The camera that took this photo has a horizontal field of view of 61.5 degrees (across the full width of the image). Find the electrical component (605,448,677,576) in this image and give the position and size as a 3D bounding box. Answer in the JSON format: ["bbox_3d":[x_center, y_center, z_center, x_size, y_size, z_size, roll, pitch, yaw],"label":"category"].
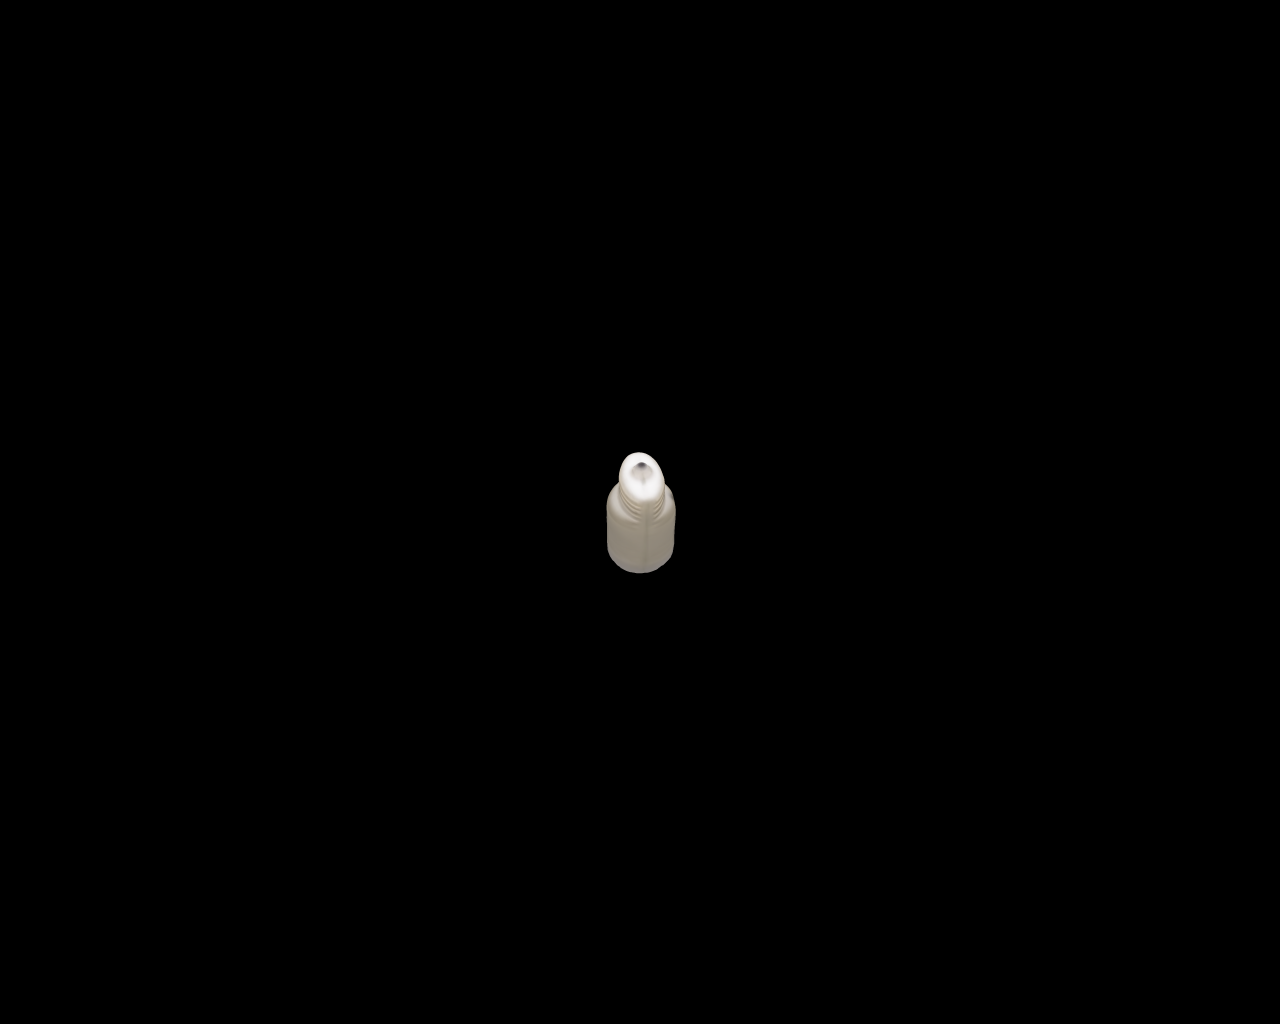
[{"bbox_3d":[0.001,-0.003,0.650,0.043,0.043,0.080,0,-41,0],"label":"electrical component"}]
